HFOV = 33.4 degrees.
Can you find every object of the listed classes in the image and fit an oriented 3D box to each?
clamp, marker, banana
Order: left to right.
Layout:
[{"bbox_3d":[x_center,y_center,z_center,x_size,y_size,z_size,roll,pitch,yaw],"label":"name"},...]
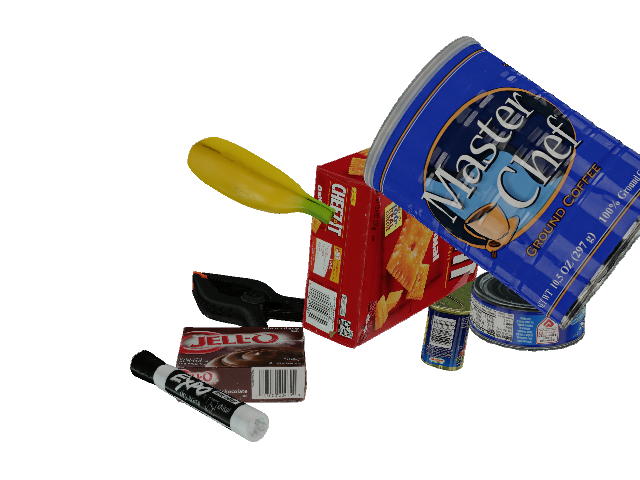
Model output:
[{"bbox_3d":[-0.080,0.096,0.674,0.121,0.020,0.020,20,13,41],"label":"marker"},{"bbox_3d":[-0.065,-0.049,0.810,0.069,0.037,0.198,39,-5,-33],"label":"banana"},{"bbox_3d":[-0.076,0.081,1.210,0.210,0.036,0.164,17,23,30],"label":"clamp"}]

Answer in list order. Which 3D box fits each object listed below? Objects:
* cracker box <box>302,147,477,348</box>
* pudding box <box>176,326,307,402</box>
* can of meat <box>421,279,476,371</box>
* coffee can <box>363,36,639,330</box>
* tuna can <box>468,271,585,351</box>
[{"bbox_3d":[0.079,-0.011,1.016,0.072,0.164,0.213,22,29,34],"label":"cracker box"},{"bbox_3d":[-0.069,0.108,0.941,0.113,0.039,0.090,2,18,-3],"label":"pudding box"},{"bbox_3d":[0.155,0.098,1.297,0.057,0.084,0.102,10,24,7],"label":"can of meat"},{"bbox_3d":[0.109,-0.033,0.595,0.140,0.103,0.102,38,11,14],"label":"coffee can"},{"bbox_3d":[0.154,0.049,0.795,0.086,0.034,0.086,0,20,0],"label":"tuna can"}]
